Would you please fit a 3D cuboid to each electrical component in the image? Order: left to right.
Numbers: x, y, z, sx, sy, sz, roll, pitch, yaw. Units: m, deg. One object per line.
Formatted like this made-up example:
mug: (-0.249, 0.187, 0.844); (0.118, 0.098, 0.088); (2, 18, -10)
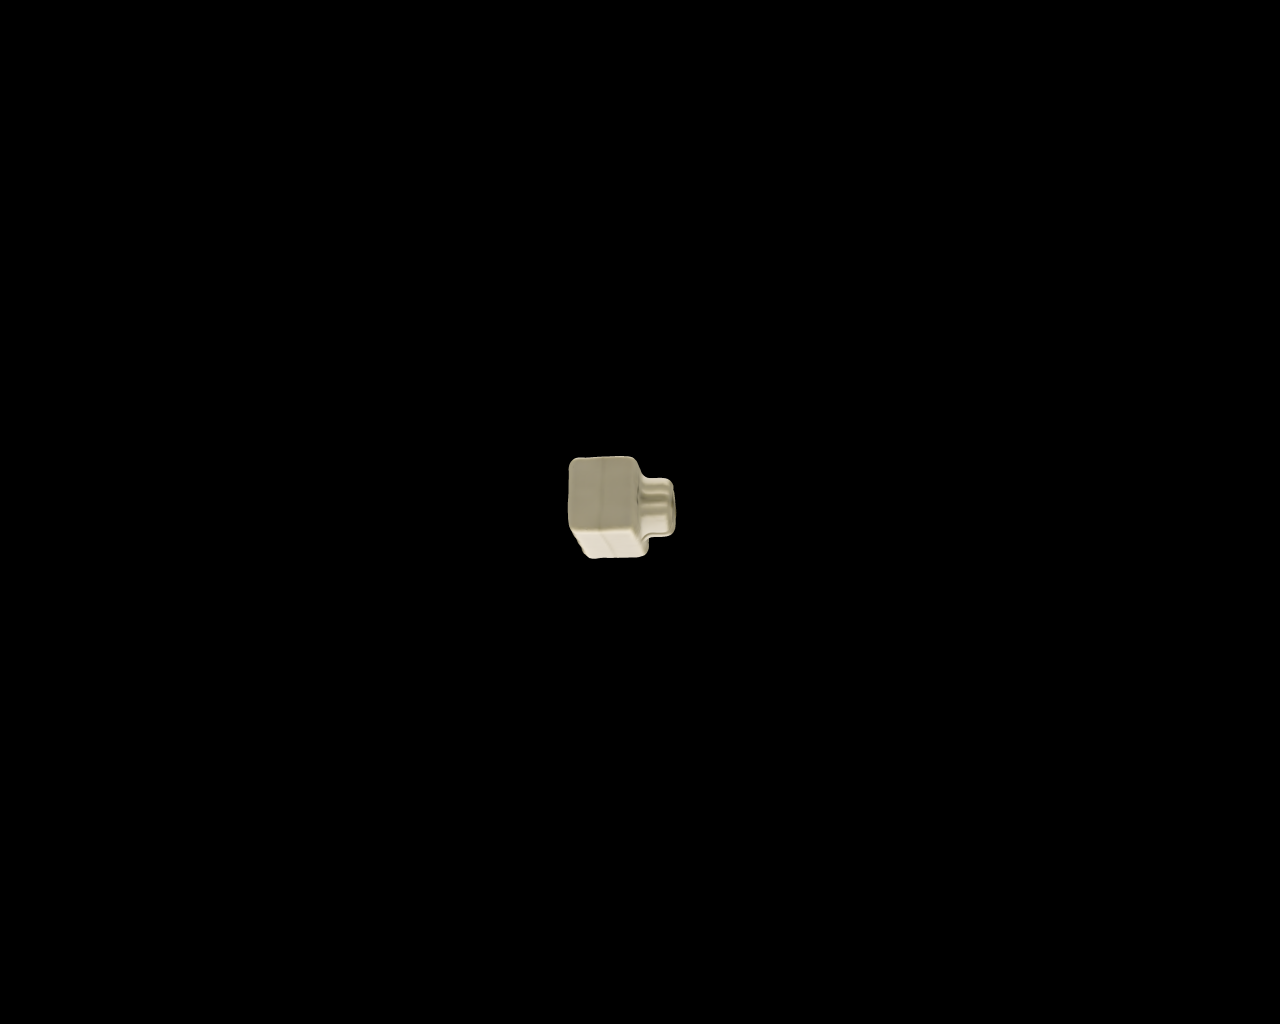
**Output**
electrical component: (0.001, -0.003, 0.650); (0.077, 0.047, 0.065); (-2, -18, 7)
